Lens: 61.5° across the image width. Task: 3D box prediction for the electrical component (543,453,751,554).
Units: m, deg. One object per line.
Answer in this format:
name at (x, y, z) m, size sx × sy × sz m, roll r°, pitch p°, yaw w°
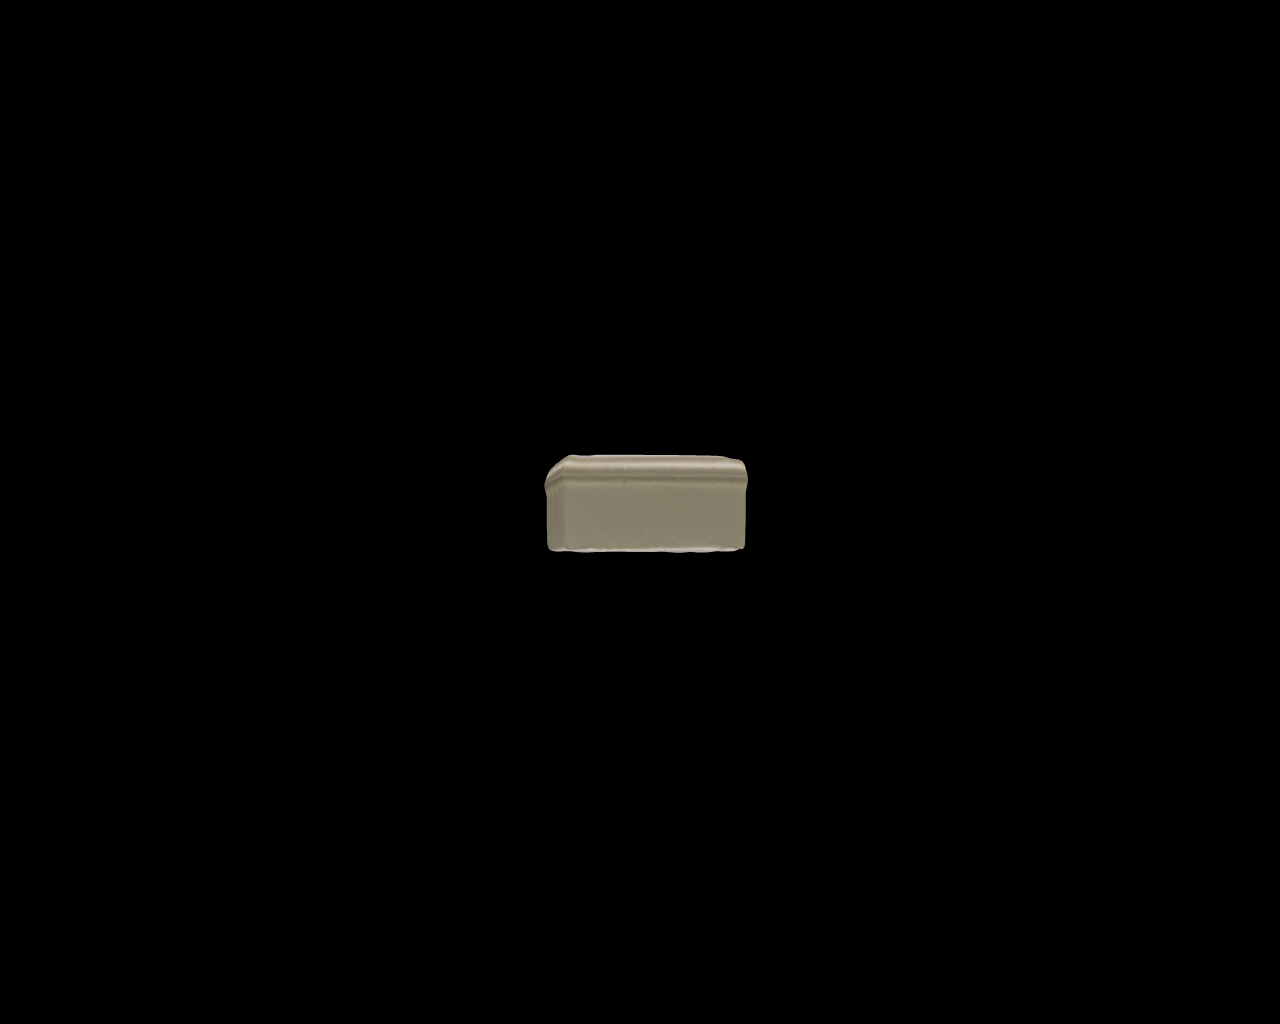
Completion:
electrical component at (0.001, -0.003, 0.650) m, size 0.109 × 0.056 × 0.108 m, roll 0°, pitch -2°, yaw -11°
